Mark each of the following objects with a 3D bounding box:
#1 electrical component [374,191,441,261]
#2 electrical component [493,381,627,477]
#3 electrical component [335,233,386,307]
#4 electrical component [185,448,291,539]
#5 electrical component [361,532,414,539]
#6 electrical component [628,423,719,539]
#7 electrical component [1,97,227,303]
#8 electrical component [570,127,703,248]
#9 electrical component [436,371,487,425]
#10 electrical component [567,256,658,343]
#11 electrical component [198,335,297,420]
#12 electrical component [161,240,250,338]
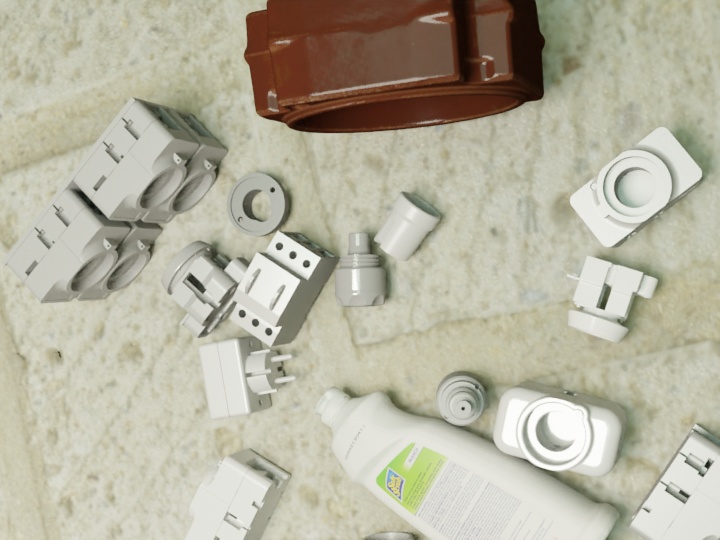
[{"bbox_3d":[0.038,-0.036,0.892,0.040,0.040,0.046,38,107,15],"label":"electrical component"},{"bbox_3d":[0.156,0.124,0.841,0.095,0.059,0.053,13,94,19],"label":"electrical component"},{"bbox_3d":[0.000,0.000,0.903,0.043,0.043,0.062,-2,88,19],"label":"electrical component"},{"bbox_3d":[-0.110,0.206,0.937,0.056,0.050,0.089,29,99,17],"label":"electrical component"},{"bbox_3d":[0.025,0.250,0.894,0.045,0.045,0.055,-5,89,19],"label":"electrical component"},{"bbox_3d":[0.253,0.171,0.812,0.056,0.050,0.089,34,101,16],"label":"electrical component"},{"bbox_3d":[-0.209,-0.054,0.942,0.060,0.105,0.186,45,104,13],"label":"electrical component"},{"bbox_3d":[0.212,-0.062,0.823,0.089,0.056,0.050,-39,78,15],"label":"electrical component"},{"bbox_3d":[0.081,0.104,0.860,0.040,0.078,0.040,0,92,4],"label":"electrical component"},{"bbox_3d":[0.191,0.024,0.837,0.066,0.048,0.055,19,89,18],"label":"electrical component"},{"bbox_3d":[-0.091,0.090,0.932,0.077,0.047,0.065,-11,87,19],"label":"electrical component"},{"bbox_3d":[-0.136,0.012,0.943,0.057,0.058,0.078,41,102,11],"label":"electrical component"}]
